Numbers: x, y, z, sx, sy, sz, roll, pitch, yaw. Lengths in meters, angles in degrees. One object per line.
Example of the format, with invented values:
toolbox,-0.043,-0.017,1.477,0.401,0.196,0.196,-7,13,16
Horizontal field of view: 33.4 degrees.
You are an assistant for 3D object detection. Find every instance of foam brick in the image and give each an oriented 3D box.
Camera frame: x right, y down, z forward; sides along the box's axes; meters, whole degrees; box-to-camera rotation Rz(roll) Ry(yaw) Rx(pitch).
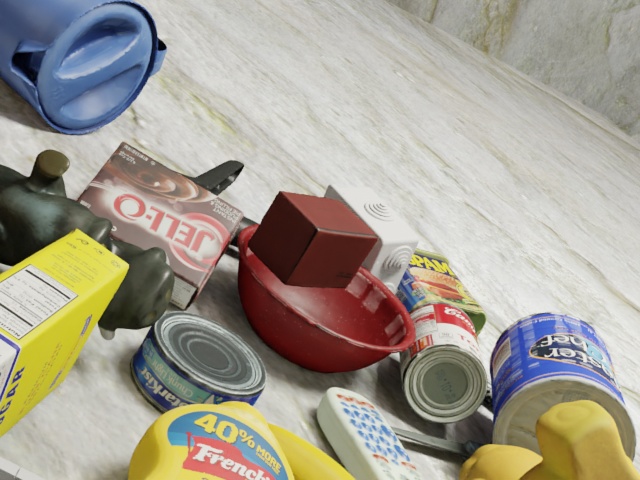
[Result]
foam brick,-0.005,0.001,0.812,0.078,0.053,0.051,7,31,-52

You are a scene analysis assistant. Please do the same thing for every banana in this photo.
banana,0.015,0.173,0.624,0.069,0.037,0.198,16,26,-41

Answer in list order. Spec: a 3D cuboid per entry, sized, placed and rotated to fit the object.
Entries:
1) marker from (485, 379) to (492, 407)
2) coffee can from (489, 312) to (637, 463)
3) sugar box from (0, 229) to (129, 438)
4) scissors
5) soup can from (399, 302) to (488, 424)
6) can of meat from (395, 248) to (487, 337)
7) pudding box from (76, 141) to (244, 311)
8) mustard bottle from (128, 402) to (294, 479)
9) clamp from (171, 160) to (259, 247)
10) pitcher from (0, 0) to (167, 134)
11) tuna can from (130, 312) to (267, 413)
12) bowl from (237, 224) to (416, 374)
marker,0.153,0.138,0.942,0.121,0.020,0.020,38,20,15
coffee can,0.186,0.128,0.839,0.103,0.103,0.140,32,18,-2
sugar box,-0.163,0.062,0.536,0.048,0.093,0.176,32,20,-1
scissors,0.124,0.161,0.849,0.201,0.016,0.096,27,19,-16
soup can,0.098,0.098,0.867,0.068,0.068,0.102,30,15,-6
can of meat,0.097,0.055,1.001,0.101,0.057,0.084,15,29,-39
pudding box,-0.125,-0.011,0.804,0.113,0.039,0.090,29,44,-3
mustard bottle,-0.058,0.138,0.565,0.096,0.058,0.191,33,19,-5
clamp,-0.109,-0.034,0.928,0.209,0.036,0.165,12,28,-39
pitcher,-0.267,-0.214,0.992,0.243,0.145,0.149,38,-15,25
tuna can,-0.078,0.085,0.697,0.086,0.034,0.086,28,20,-11
bowl,-0.006,0.055,0.843,0.162,0.055,0.162,28,20,-12
